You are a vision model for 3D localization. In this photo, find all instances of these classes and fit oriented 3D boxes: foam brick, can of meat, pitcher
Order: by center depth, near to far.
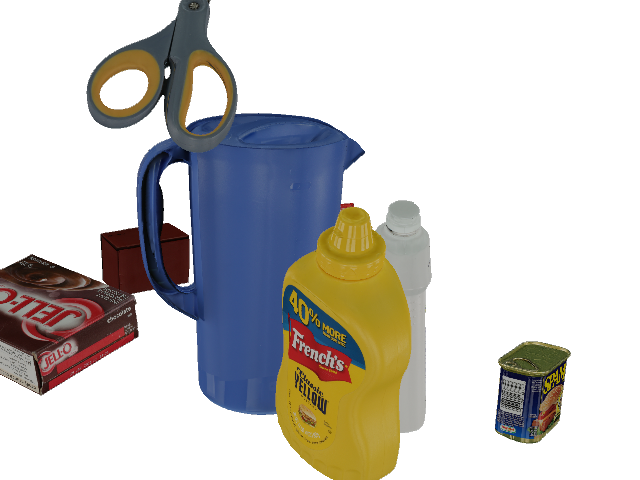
[{"bbox_3d":[-0.058,0.019,0.898,0.149,0.243,0.144,11,20,25],"label":"pitcher"},{"bbox_3d":[-0.178,0.018,1.084,0.078,0.051,0.053,-10,22,-28],"label":"foam brick"},{"bbox_3d":[0.233,0.167,1.177,0.058,0.084,0.101,12,15,30],"label":"can of meat"}]

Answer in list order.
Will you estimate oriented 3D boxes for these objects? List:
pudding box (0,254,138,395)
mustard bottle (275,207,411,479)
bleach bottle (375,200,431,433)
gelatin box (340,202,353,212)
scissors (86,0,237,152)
[{"bbox_3d":[-0.197,0.055,0.737,0.114,0.039,0.089,16,30,34],"label":"pudding box"},{"bbox_3d":[0.014,0.062,0.672,0.058,0.192,0.096,-22,44,-32],"label":"mustard bottle"},{"bbox_3d":[0.074,0.067,1.030,0.068,0.251,0.102,-2,37,-3],"label":"bleach bottle"},{"bbox_3d":[0.007,0.002,1.256,0.073,0.089,0.030,-3,29,9],"label":"gelatin box"},{"bbox_3d":[-0.097,-0.134,0.657,0.096,0.202,0.016,-5,-34,-9],"label":"scissors"}]
